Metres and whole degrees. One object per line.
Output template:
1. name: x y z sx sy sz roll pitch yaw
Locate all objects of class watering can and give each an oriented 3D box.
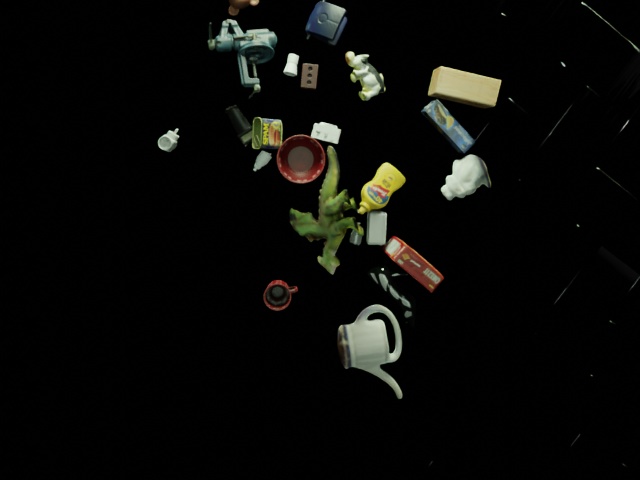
1. watering can: 0.177 0.399 1.784 0.224 0.104 0.346 -7 96 -2

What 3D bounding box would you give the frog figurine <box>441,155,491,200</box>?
1. frog figurine: 0.481 -0.211 1.737 0.159 0.121 0.140 -19 65 8

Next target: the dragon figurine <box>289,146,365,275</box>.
1. dragon figurine: 0.005 -0.086 1.704 0.241 0.123 0.408 -16 98 19
